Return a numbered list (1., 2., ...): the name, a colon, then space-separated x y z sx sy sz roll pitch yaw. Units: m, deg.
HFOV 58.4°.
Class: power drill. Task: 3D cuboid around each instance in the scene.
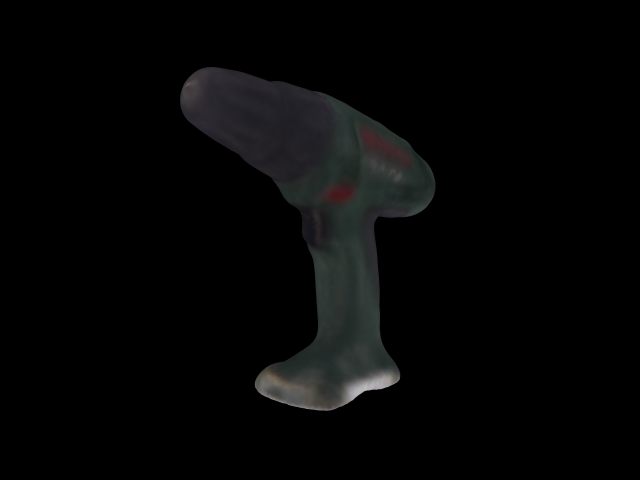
1. power drill: 0.004 0.001 0.400 0.075 0.208 0.230 4 6 40
